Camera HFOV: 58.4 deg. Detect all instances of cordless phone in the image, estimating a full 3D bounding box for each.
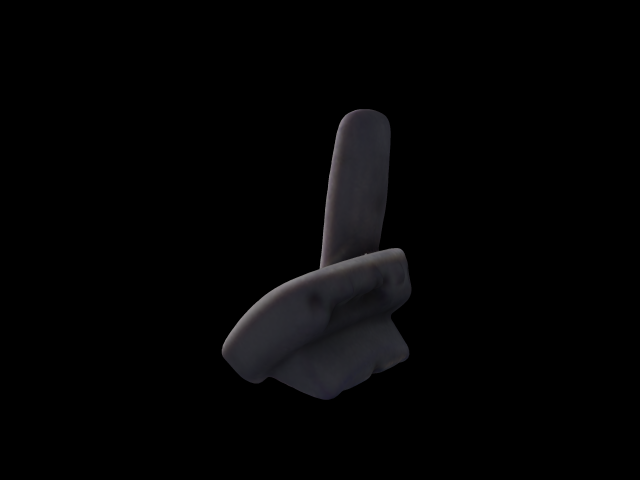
[{"bbox_3d":[0.004,0.001,0.400,0.093,0.185,0.148,6,10,32],"label":"cordless phone"}]
